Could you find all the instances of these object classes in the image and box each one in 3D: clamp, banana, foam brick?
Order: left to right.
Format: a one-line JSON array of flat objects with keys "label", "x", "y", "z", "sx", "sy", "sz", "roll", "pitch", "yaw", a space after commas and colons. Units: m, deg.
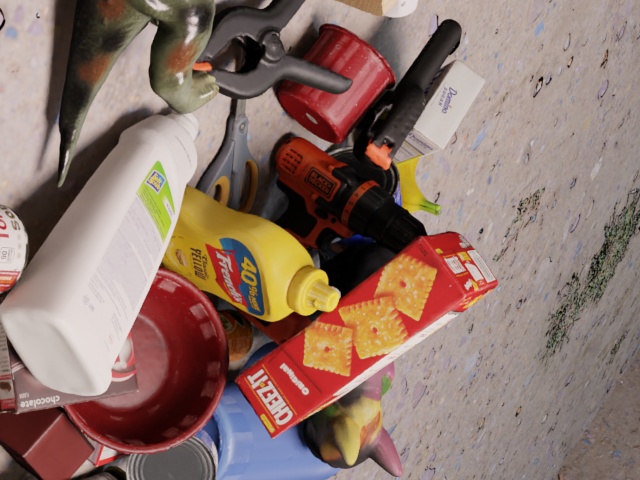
[{"label": "foam brick", "x": -0.239, "y": 0.169, "z": 0.911, "sx": 0.051, "sy": 0.053, "sz": 0.078, "roll": -51, "pitch": 150, "yaw": -23}, {"label": "clamp", "x": -0.042, "y": -0.161, "z": 0.932, "sx": 0.171, "sy": 0.039, "sz": 0.120, "roll": -32, "pitch": 106, "yaw": -26}, {"label": "clamp", "x": 0.081, "y": -0.137, "z": 1.070, "sx": 0.165, "sy": 0.036, "sz": 0.210, "roll": -48, "pitch": -168, "yaw": 25}, {"label": "banana", "x": 0.110, "y": -0.091, "z": 1.260, "sx": 0.197, "sy": 0.069, "sz": 0.037, "roll": -81, "pitch": 174, "yaw": -46}]

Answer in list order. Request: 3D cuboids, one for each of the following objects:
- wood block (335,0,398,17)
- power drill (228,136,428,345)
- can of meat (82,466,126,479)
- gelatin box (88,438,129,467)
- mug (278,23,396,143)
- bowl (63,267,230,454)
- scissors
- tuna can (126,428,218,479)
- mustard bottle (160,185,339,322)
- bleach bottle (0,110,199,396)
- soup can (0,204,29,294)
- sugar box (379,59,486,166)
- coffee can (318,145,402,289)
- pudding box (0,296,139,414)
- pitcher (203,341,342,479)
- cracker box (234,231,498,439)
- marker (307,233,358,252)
[{"label": "wood block", "x": 0.077, "y": -0.314, "z": 0.995, "sx": 0.205, "sy": 0.091, "sz": 0.090, "roll": -49, "pitch": 150, "yaw": -26}, {"label": "power drill", "x": -0.002, "y": 0.015, "z": 1.069, "sx": 0.188, "sy": 0.185, "sz": 0.057, "roll": -59, "pitch": 154, "yaw": 13}, {"label": "can of meat", "x": -0.227, "y": 0.278, "z": 1.027, "sx": 0.083, "sy": 0.058, "sz": 0.102, "roll": -7, "pitch": 119, "yaw": -56}, {"label": "gelatin box", "x": -0.187, "y": 0.166, "z": 1.024, "sx": 0.073, "sy": 0.030, "sz": 0.089, "roll": -9, "pitch": 122, "yaw": -57}, {"label": "mug", "x": 0.010, "y": -0.147, "z": 1.045, "sx": 0.081, "sy": 0.093, "sz": 0.117, "roll": -53, "pitch": -172, "yaw": -11}, {"label": "bowl", "x": -0.163, "y": 0.104, "z": 0.932, "sx": 0.161, "sy": 0.055, "sz": 0.162, "roll": 5, "pitch": 79, "yaw": -30}, {"label": "scissors", "x": -0.088, "y": -0.091, "z": 0.985, "sx": 0.096, "sy": 0.016, "sz": 0.202, "roll": -43, "pitch": 147, "yaw": -35}, {"label": "tuna can", "x": -0.140, "y": 0.215, "z": 1.020, "sx": 0.034, "sy": 0.086, "sz": 0.086, "roll": -98, "pitch": -153, "yaw": -76}, {"label": "mustard bottle", "x": -0.064, "y": 0.020, "z": 0.924, "sx": 0.058, "sy": 0.192, "sz": 0.096, "roll": -39, "pitch": 138, "yaw": -38}, {"label": "bleach bottle", "x": -0.154, "y": -0.007, "z": 0.839, "sx": 0.102, "sy": 0.068, "sz": 0.250, "roll": 74, "pitch": 30, "yaw": -43}, {"label": "soup can", "x": -0.255, "y": 0.004, "z": 0.715, "sx": 0.102, "sy": 0.069, "sz": 0.068, "roll": 8, "pitch": 107, "yaw": -62}, {"label": "sugar box", "x": 0.105, "y": -0.131, "z": 1.154, "sx": 0.093, "sy": 0.048, "sz": 0.176, "roll": -58, "pitch": -170, "yaw": -14}, {"label": "coffee can", "x": 0.042, "y": -0.020, "z": 1.184, "sx": 0.102, "sy": 0.103, "sz": 0.140, "roll": -49, "pitch": 150, "yaw": -26}, {"label": "pudding box", "x": -0.203, "y": 0.086, "z": 0.845, "sx": 0.113, "sy": 0.039, "sz": 0.090, "roll": -5, "pitch": 83, "yaw": -41}, {"label": "pitcher", "x": -0.071, "y": 0.200, "z": 1.166, "sx": 0.145, "sy": 0.149, "sz": 0.242, "roll": -33, "pitch": 159, "yaw": 24}, {"label": "cracker box", "x": 0.046, "y": 0.079, "z": 0.963, "sx": 0.214, "sy": 0.072, "sz": 0.164, "roll": -38, "pitch": 170, "yaw": 17}, {"label": "marker", "x": -0.007, "y": 0.001, "z": 1.115, "sx": 0.020, "sy": 0.121, "sz": 0.020, "roll": 41, "pitch": 39, "yaw": -45}]
